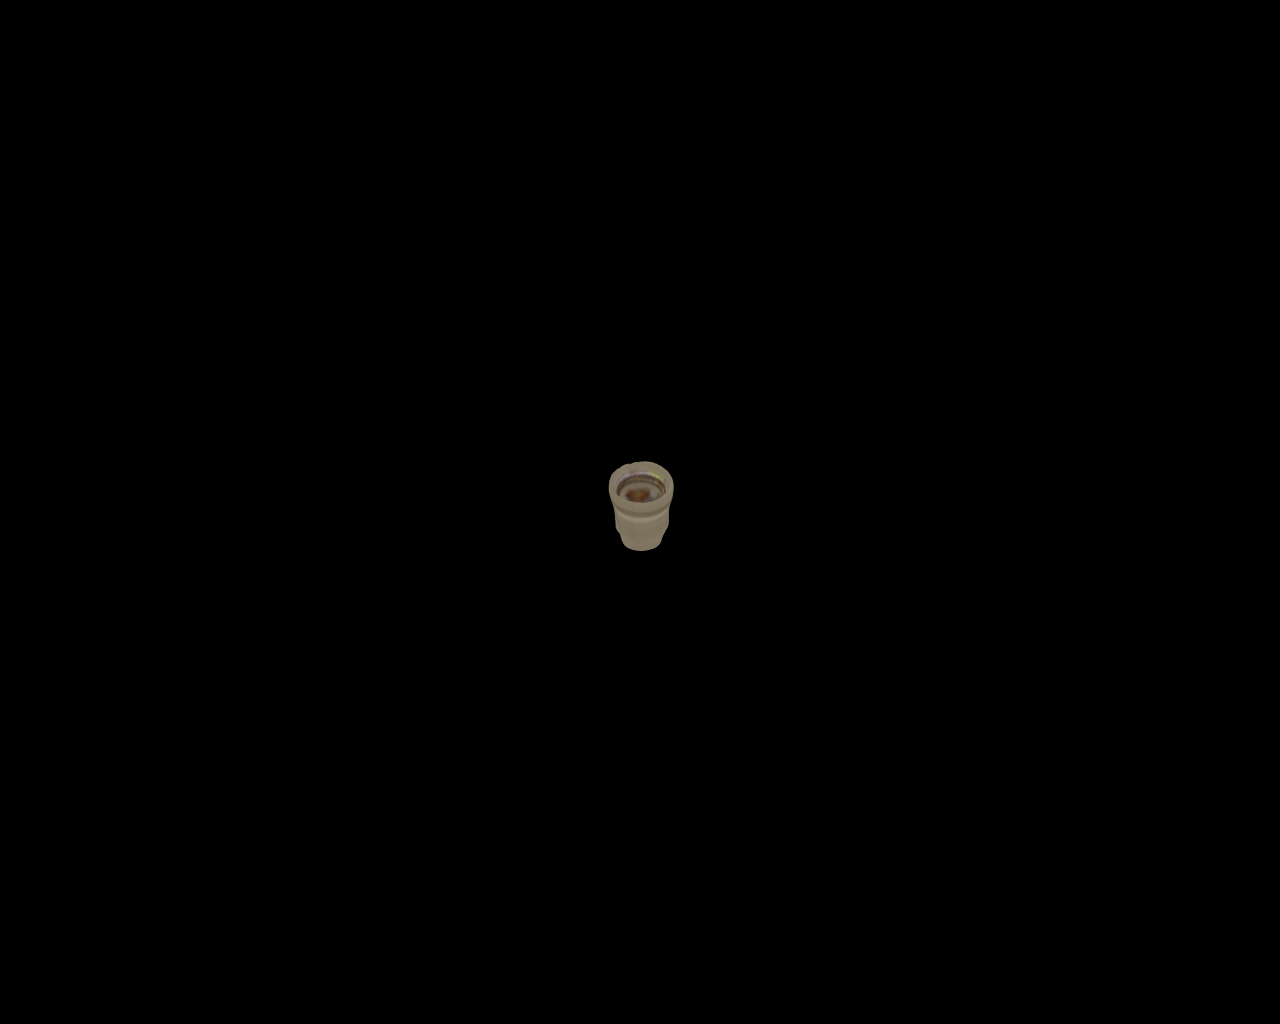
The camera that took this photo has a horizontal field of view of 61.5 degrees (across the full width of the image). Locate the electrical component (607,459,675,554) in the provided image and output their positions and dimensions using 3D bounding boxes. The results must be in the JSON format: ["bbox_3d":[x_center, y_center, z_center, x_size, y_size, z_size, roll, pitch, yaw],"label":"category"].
[{"bbox_3d":[0.001,-0.003,0.650,0.040,0.046,0.040,0,45,0],"label":"electrical component"}]
